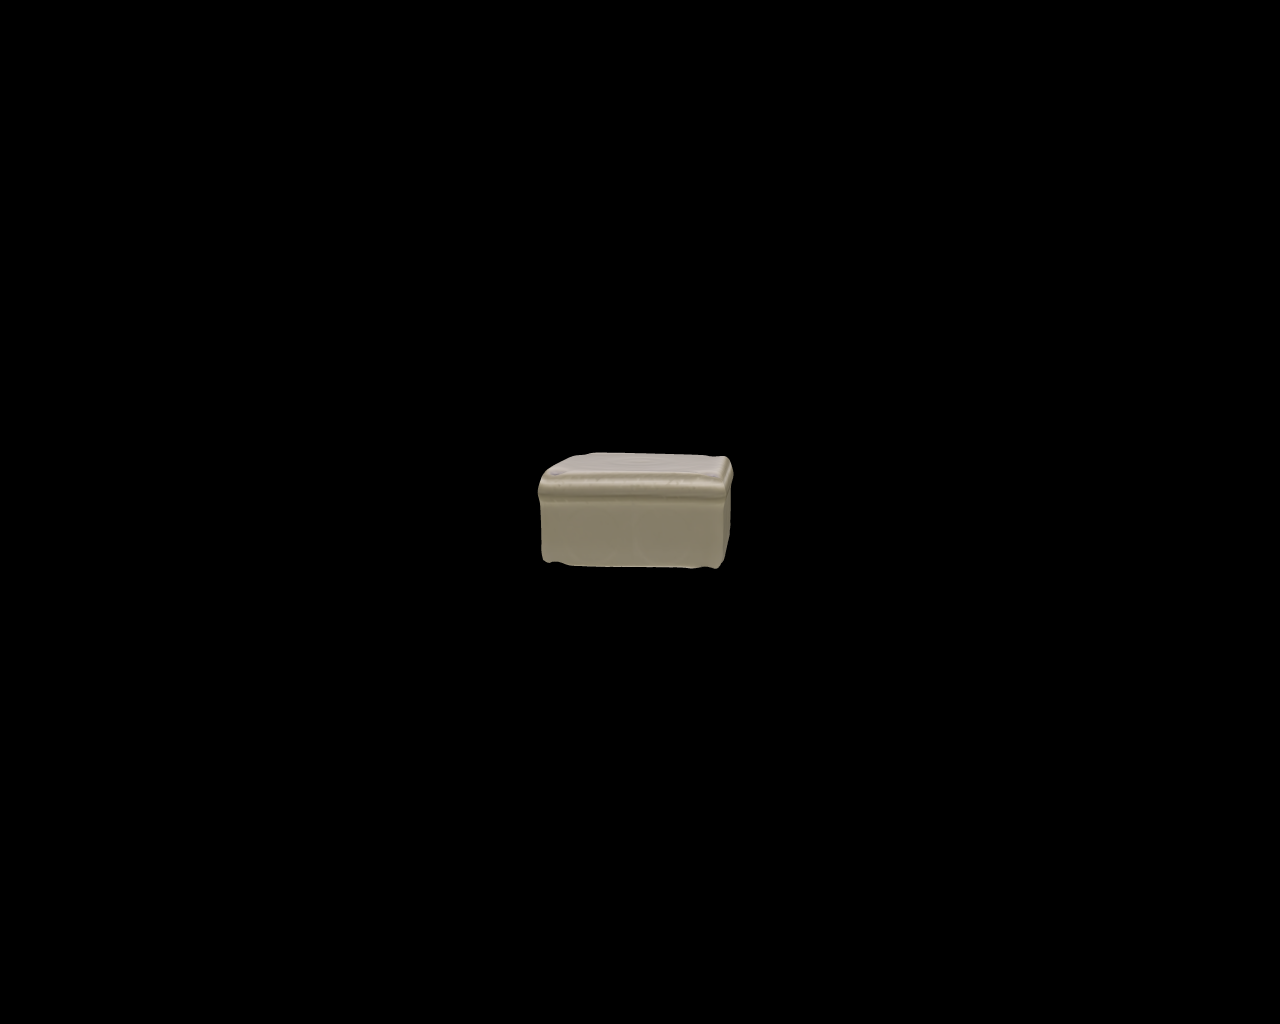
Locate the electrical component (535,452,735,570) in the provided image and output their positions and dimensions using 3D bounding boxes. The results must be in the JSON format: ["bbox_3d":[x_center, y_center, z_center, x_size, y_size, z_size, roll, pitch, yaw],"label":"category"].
[{"bbox_3d":[0.001,-0.003,0.650,0.109,0.056,0.109,1,9,7],"label":"electrical component"}]
